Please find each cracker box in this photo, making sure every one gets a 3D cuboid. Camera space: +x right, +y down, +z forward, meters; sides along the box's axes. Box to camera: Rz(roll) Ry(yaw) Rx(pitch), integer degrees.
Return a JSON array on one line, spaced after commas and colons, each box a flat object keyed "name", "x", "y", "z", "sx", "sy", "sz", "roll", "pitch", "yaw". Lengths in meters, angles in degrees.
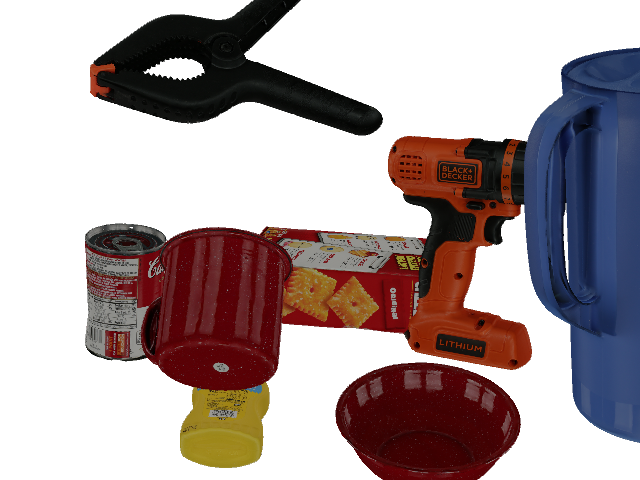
[{"name": "cracker box", "x": 0.028, "y": 0.042, "z": 1.144, "sx": 0.214, "sy": 0.072, "sz": 0.164, "roll": 5, "pitch": 14, "yaw": 7}]

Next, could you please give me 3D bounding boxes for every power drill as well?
[{"name": "power drill", "x": 0.143, "y": 0.008, "z": 0.884, "sx": 0.185, "sy": 0.188, "sz": 0.057, "roll": 8, "pitch": 15, "yaw": 26}]

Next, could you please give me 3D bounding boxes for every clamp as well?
[{"name": "clamp", "x": -0.064, "y": -0.127, "z": 0.796, "sx": 0.209, "sy": 0.165, "sz": 0.036, "roll": -17, "pitch": -27, "yaw": -20}]

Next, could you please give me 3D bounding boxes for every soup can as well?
[{"name": "soup can", "x": -0.169, "y": 0.045, "z": 0.917, "sx": 0.068, "sy": 0.102, "sz": 0.068, "roll": 5, "pitch": 20, "yaw": -2}]

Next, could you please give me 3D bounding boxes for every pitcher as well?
[{"name": "pitcher", "x": 0.209, "y": 0.005, "z": 0.676, "sx": 0.149, "sy": 0.243, "sz": 0.144, "roll": 3, "pitch": 21, "yaw": 16}]

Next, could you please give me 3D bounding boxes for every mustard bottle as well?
[{"name": "mustard bottle", "x": -0.112, "y": 0.201, "z": 1.315, "sx": 0.096, "sy": 0.058, "sz": 0.191, "roll": 1, "pitch": 25, "yaw": 2}]

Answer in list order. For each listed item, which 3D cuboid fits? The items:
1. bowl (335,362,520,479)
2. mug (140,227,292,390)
[{"name": "bowl", "x": 0.094, "y": 0.174, "z": 0.946, "sx": 0.162, "sy": 0.055, "sz": 0.162, "roll": -1, "pitch": 27, "yaw": 0}, {"name": "mug", "x": -0.077, "y": 0.052, "z": 0.722, "sx": 0.117, "sy": 0.081, "sz": 0.093, "roll": -16, "pitch": -36, "yaw": 29}]
